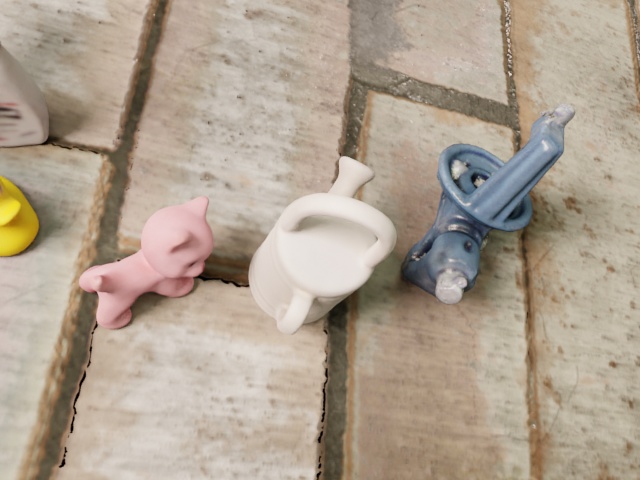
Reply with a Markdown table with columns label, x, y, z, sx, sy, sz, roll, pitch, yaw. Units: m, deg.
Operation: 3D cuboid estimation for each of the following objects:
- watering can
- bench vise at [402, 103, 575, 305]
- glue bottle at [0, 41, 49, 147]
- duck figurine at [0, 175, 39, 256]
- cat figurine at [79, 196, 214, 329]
| label | x | y | z | sx | sy | sz | roll | pitch | yaw |
| --- | --- | --- | --- | --- | --- | --- | --- | --- | --- |
| watering can | 0.003 | 0.001 | 0.533 | 0.101 | 0.193 | 0.173 | 6 | 67 | -18 |
| bench vise | 0.185 | -0.032 | 0.600 | 0.122 | 0.219 | 0.207 | 12 | 66 | -15 |
| glue bottle | -0.282 | -0.137 | 0.493 | 0.078 | 0.173 | 0.037 | -10 | 73 | -23 |
| duck figurine | -0.301 | -0.036 | 0.495 | 0.105 | 0.086 | 0.077 | 30 | 62 | -7 |
| cat figurine | -0.148 | 0.016 | 0.514 | 0.128 | 0.117 | 0.067 | -30 | 82 | -28 |
